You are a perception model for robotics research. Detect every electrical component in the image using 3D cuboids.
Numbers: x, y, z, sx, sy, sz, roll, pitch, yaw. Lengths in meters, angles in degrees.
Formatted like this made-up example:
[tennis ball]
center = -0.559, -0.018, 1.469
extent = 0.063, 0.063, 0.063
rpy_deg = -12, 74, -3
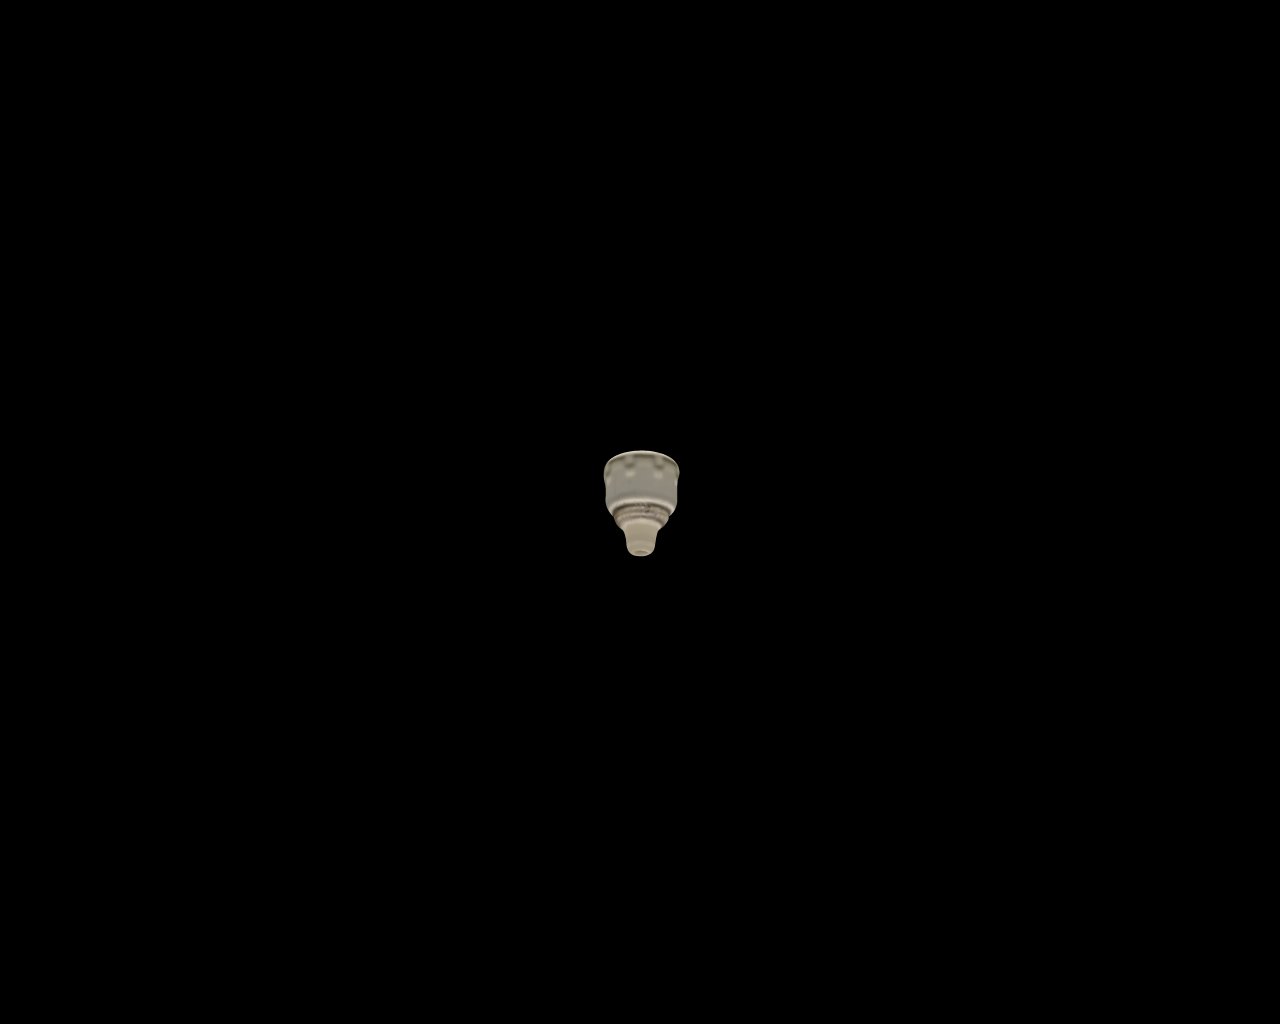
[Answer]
[electrical component]
center = 0.001, -0.003, 0.650
extent = 0.048, 0.062, 0.048
rpy_deg = 0, -23, 0
